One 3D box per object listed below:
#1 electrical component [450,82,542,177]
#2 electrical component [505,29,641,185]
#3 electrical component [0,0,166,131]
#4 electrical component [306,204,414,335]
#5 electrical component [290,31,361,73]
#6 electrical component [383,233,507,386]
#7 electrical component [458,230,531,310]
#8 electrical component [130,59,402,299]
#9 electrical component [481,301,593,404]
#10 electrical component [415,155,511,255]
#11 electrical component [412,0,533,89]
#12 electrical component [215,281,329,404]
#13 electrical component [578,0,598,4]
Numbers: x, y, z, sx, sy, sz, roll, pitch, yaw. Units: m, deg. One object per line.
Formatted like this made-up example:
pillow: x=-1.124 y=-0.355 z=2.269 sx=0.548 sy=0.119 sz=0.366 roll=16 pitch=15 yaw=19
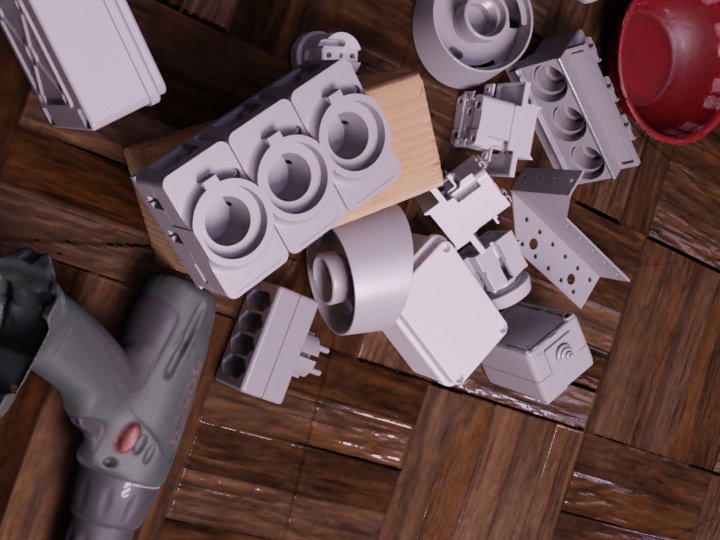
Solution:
electrical component: x=0.113 y=-0.122 z=0.913 sx=0.064 sy=0.042 sz=0.081 roll=9 pitch=91 yaw=-29
electrical component: x=0.191 y=-0.143 z=0.944 sx=0.121 sy=0.079 sz=0.063 roll=59 pitch=45 yaw=-24
electrical component: x=-0.185 y=-0.148 z=0.685 sx=0.056 sy=0.109 sz=0.108 roll=-32 pitch=112 yaw=-22
electrical component: x=0.000 y=0.000 z=0.828 sx=0.064 sy=0.099 sz=0.099 roll=-12 pitch=103 yaw=-24
electrical component: x=-0.025 y=-0.162 z=0.818 sx=0.040 sy=0.046 sz=0.040 roll=-5 pitch=99 yaw=-31
electrical component: x=0.060 y=0.032 z=0.892 sx=0.078 sy=0.057 sz=0.113 roll=-46 pitch=118 yaw=-18
electrical component: x=0.118 y=0.001 z=0.931 sx=0.066 sy=0.048 sz=0.055 roll=-36 pitch=106 yaw=-23
electrical component: x=-0.056 y=-0.061 z=0.697 sx=0.150 sy=0.062 sz=0.089 roll=-38 pitch=115 yaw=-21
electrical component: x=0.154 y=0.073 z=0.933 sx=0.062 sy=0.096 sz=0.061 roll=-35 pitch=114 yaw=-23
electrical component: x=0.086 y=-0.058 z=0.890 sx=0.064 sy=0.042 sz=0.081 roll=-37 pitch=118 yaw=9
electrical component: x=0.092 y=-0.203 z=0.890 sx=0.099 sy=0.064 sz=0.099 roll=0 pitch=90 yaw=-20
electrical component: x=-0.057 y=0.060 z=0.829 sx=0.076 sy=0.047 sz=0.083 roll=24 pitch=83 yaw=-33
electrical component: x=0.178 y=-0.274 z=0.906 sx=0.061 sy=0.096 sz=0.061 roll=-26 pitch=139 yaw=-27
